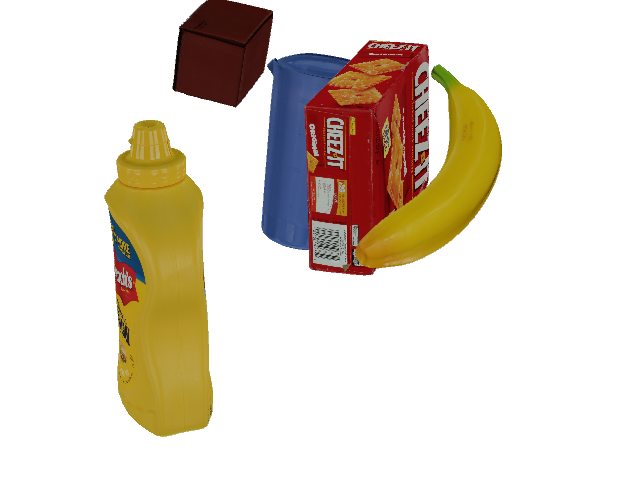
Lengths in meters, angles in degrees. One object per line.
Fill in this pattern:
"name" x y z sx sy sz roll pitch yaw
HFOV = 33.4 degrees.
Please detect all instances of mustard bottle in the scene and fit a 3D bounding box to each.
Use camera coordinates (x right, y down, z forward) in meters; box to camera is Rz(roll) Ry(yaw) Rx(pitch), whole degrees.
"mustard bottle" -0.101 0.019 0.664 0.058 0.192 0.096 -8 26 -19

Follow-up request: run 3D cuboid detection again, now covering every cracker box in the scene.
"cracker box" 0.051 -0.086 1.033 0.072 0.164 0.213 7 28 18

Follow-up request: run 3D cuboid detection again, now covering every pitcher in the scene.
"pitcher" -0.001 -0.112 1.381 0.144 0.243 0.149 2 23 -17

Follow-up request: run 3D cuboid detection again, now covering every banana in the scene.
"banana" 0.083 -0.043 0.725 0.070 0.197 0.037 16 -42 10

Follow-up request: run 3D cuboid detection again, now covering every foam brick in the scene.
"foam brick" -0.073 -0.144 0.807 0.053 0.051 0.078 15 32 7
